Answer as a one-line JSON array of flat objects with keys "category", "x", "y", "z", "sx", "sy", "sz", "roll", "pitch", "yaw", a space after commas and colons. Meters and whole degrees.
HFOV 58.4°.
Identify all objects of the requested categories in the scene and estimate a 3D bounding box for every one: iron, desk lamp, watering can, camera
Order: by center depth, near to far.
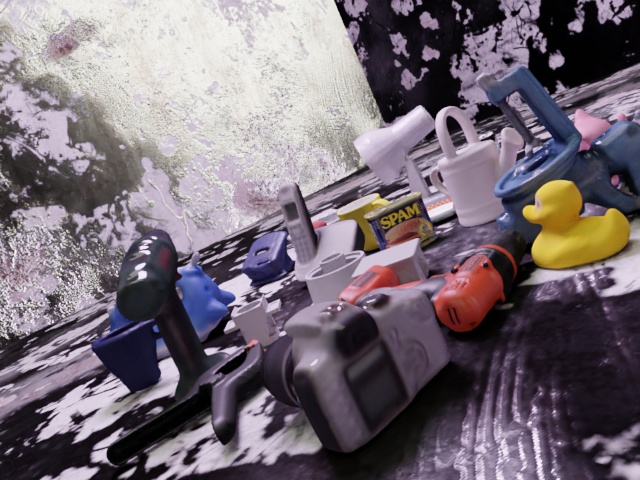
[{"category": "camera", "x": 0.015, "y": 0.097, "z": 0.503, "sx": 0.143, "sy": 0.101, "sz": 0.136, "roll": -30, "pitch": 11, "yaw": -37}, {"category": "watering can", "x": 0.252, "y": -0.131, "z": 0.942, "sx": 0.172, "sy": 0.194, "sz": 0.101, "roll": -20, "pitch": 10, "yaw": 28}, {"category": "iron", "x": -0.287, "y": 0.128, "z": 1.012, "sx": 0.258, "sy": 0.141, "sz": 0.118, "roll": -23, "pitch": 9, "yaw": 4}, {"category": "desk lamp", "x": 0.202, "y": -0.169, "z": 1.251, "sx": 0.203, "sy": 0.213, "sz": 0.118, "roll": -22, "pitch": 9, "yaw": 15}]

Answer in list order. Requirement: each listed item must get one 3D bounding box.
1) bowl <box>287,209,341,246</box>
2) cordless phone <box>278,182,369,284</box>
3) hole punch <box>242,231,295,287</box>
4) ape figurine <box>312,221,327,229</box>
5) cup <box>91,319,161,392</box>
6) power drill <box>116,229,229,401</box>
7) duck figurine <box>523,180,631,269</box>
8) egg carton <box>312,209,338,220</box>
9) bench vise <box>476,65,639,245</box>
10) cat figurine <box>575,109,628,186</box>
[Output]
[{"category": "bowl", "x": 0.019, "y": -0.009, "z": 1.239, "sx": 0.167, "sy": 0.075, "sz": 0.167, "roll": -24, "pitch": 8, "yaw": 4}, {"category": "cordless phone", "x": -0.004, "y": -0.021, "z": 1.003, "sx": 0.147, "sy": 0.185, "sz": 0.094, "roll": -16, "pitch": 12, "yaw": 42}, {"category": "hole punch", "x": -0.113, "y": 0.040, "z": 1.251, "sx": 0.108, "sy": 0.091, "sz": 0.101, "roll": -19, "pitch": 10, "yaw": 32}, {"category": "ape figurine", "x": 0.010, "y": 0.004, "z": 1.126, "sx": 0.076, "sy": 0.092, "sz": 0.077, "roll": -26, "pitch": 9, "yaw": -12}, {"category": "cup", "x": -0.264, "y": 0.170, "z": 0.851, "sx": 0.117, "sy": 0.095, "sz": 0.091, "roll": -23, "pitch": 9, "yaw": 4}, {"category": "power drill", "x": -0.194, "y": 0.091, "z": 0.751, "sx": 0.075, "sy": 0.208, "sz": 0.229, "roll": -25, "pitch": 9, "yaw": -3}, {"category": "duck figurine", "x": 0.264, "y": -0.023, "z": 0.605, "sx": 0.078, "sy": 0.086, "sz": 0.104, "roll": -31, "pitch": 11, "yaw": -40}, {"category": "egg carton", "x": 0.015, "y": -0.028, "z": 1.388, "sx": 0.107, "sy": 0.069, "sz": 0.150, "roll": -25, "pitch": 8, "yaw": -7}, {"category": "bench vise", "x": 0.288, "y": -0.122, "z": 0.698, "sx": 0.207, "sy": 0.220, "sz": 0.121, "roll": -25, "pitch": 9, "yaw": -8}, {"category": "cat figurine", "x": 0.409, "y": -0.140, "z": 0.824, "sx": 0.128, "sy": 0.118, "sz": 0.067, "roll": -28, "pitch": 9, "yaw": -23}]
